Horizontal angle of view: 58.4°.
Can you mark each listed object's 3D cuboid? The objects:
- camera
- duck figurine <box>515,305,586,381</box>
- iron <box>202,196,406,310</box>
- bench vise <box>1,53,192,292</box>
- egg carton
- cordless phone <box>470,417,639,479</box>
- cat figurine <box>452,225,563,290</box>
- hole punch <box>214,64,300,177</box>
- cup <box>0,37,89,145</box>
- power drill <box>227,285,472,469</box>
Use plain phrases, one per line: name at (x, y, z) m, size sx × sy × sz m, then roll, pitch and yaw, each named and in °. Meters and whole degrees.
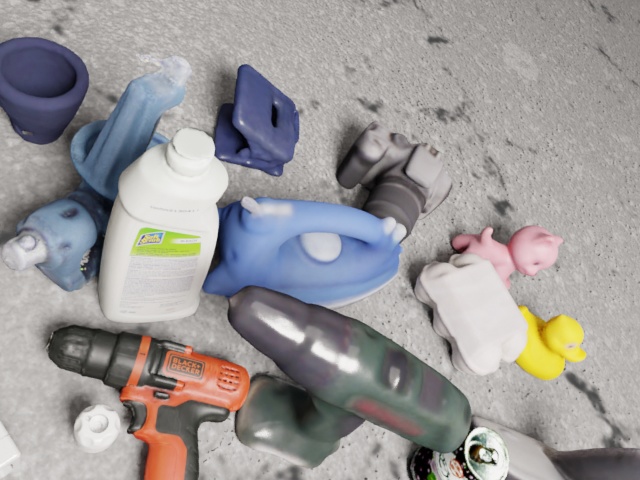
camera at (0.093, -0.069, 0.739) m, size 0.143 × 0.100 × 0.137 m, roll 35°, pitch 51°, yaw -4°
duck figurine at (0.292, 0.122, 0.734) m, size 0.078 × 0.086 × 0.104 m, roll -32°, pitch 79°, yaw -37°
iron at (0.006, 0.002, 0.624) m, size 0.259 × 0.141 × 0.118 m, roll 3°, pitch 60°, yaw -26°
bench vise at (-0.177, -0.052, 0.512) m, size 0.122 × 0.219 × 0.207 m, roll 26°, pitch 53°, yaw -11°
egg carton at (0.187, 0.089, 0.711) m, size 0.107 × 0.069 × 0.150 m, roll -16°, pitch 70°, yaw -34°
cordless phone at (0.249, 0.224, 0.586) m, size 0.148 × 0.184 × 0.094 m, roll 23°, pitch 53°, yaw -13°
cat figurine at (0.257, 0.012, 0.763) m, size 0.128 × 0.117 × 0.067 m, roll 17°, pitch 55°, yaw -17°
hole punch at (-0.070, -0.149, 0.709) m, size 0.101 × 0.091 × 0.108 m, roll 13°, pitch 56°, yaw -20°
cup at (-0.300, -0.140, 0.582) m, size 0.118 × 0.094 × 0.091 m, roll -18°, pitch 70°, yaw -34°
power drill at (0.002, 0.133, 0.499) m, size 0.230 × 0.208 × 0.075 m, roll 24°, pitch 53°, yaw -13°
